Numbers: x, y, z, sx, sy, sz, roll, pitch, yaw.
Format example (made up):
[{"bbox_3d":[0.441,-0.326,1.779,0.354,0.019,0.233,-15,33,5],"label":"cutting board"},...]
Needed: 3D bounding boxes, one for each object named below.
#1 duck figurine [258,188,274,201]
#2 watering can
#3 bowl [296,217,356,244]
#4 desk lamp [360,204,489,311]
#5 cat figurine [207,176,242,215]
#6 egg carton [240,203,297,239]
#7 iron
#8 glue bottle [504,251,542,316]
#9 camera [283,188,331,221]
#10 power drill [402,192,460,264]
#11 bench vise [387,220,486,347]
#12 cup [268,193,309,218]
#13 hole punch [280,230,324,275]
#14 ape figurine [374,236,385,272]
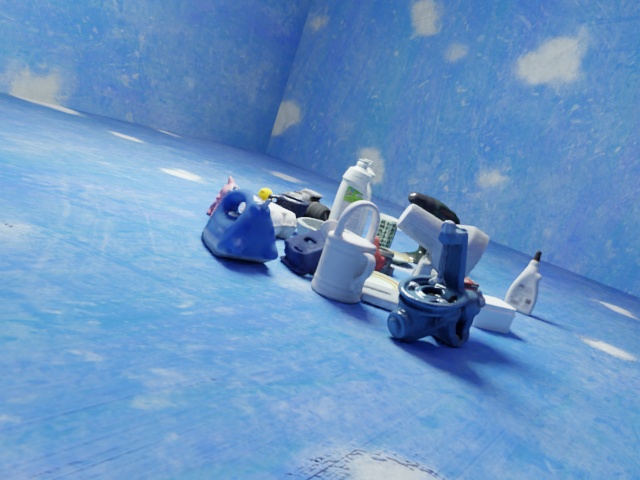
[{"bbox_3d":[-0.167,-0.108,1.651,0.077,0.086,0.105,23,11,22],"label":"duck figurine"},{"bbox_3d":[0.053,0.013,1.112,0.172,0.194,0.101,25,13,33],"label":"watering can"},{"bbox_3d":[0.013,0.005,1.412,0.167,0.075,0.167,18,11,-3],"label":"bowl"},{"bbox_3d":[0.208,0.047,1.152,0.203,0.213,0.118,19,11,1],"label":"desk lamp"},{"bbox_3d":[-0.230,-0.101,1.422,0.067,0.118,0.127,14,11,-23],"label":"cat figurine"},{"bbox_3d":[-0.134,-0.056,1.487,0.149,0.069,0.108,27,14,39],"label":"egg carton"},{"bbox_3d":[-0.169,-0.047,1.183,0.119,0.141,0.257,11,13,-34],"label":"iron"},{"bbox_3d":[0.559,0.111,1.536,0.078,0.173,0.037,22,11,20],"label":"glue bottle"},{"bbox_3d":[-0.035,-0.102,1.807,0.144,0.101,0.136,7,15,-46],"label":"camera"},{"bbox_3d":[0.329,-0.031,1.768,0.230,0.208,0.075,10,13,-38],"label":"power drill"},{"bbox_3d":[0.221,0.074,1.017,0.121,0.220,0.208,25,12,32],"label":"bench vise"},{"bbox_3d":[-0.097,-0.074,1.574,0.118,0.095,0.091,13,12,-27],"label":"cup"},{"bbox_3d":[-0.020,0.023,1.221,0.101,0.091,0.108,11,13,-35],"label":"hole punch"},{"bbox_3d":[0.125,0.033,1.412,0.077,0.092,0.076,22,11,21],"label":"ape figurine"}]
